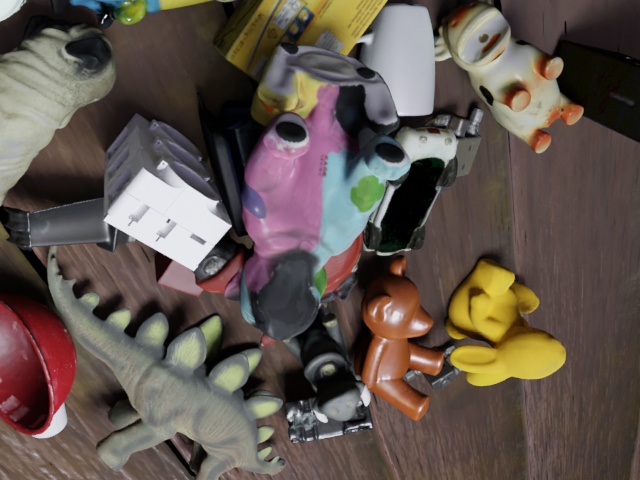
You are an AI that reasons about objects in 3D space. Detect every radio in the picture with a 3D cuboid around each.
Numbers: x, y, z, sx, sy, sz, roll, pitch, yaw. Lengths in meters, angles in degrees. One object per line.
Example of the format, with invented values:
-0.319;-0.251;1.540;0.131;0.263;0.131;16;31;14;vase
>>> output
0.377;-0.152;0.598;0.131;0.230;0.073;0;124;-26;radio

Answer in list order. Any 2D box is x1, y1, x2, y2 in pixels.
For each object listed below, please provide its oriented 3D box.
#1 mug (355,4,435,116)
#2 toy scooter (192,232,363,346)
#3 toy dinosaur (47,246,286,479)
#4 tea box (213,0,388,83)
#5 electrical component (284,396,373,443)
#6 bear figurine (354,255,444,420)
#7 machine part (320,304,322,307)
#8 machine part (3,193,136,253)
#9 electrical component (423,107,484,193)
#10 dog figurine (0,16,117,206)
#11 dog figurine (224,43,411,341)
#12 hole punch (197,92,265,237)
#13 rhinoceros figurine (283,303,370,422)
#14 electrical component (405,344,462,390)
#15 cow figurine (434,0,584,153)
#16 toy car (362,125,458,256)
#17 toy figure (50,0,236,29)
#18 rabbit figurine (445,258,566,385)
0.067;-0.185;0.553;0.109;0.081;0.107;-2;108;-15;mug
-0.035;0.043;0.565;0.184;0.075;0.135;-15;110;6;toy scooter
-0.176;0.187;0.666;0.198;0.105;0.470;-44;125;0;toy dinosaur
-0.010;-0.218;0.502;0.098;0.068;0.169;32;103;-34;tea box
0.011;0.248;0.758;0.115;0.058;0.134;-8;162;-2;electrical component
0.112;0.127;0.713;0.132;0.120;0.195;23;134;13;bear figurine
-0.001;-0.002;0.631;0.079;0.079;0.243;14;112;-28;machine part
-0.232;-0.018;0.526;0.139;0.039;0.084;-11;134;-53;machine part
0.154;-0.110;0.650;0.078;0.045;0.102;-23;134;-43;electrical component
-0.266;-0.095;0.470;0.190;0.121;0.172;-28;170;-30;dog figurine
-0.021;-0.027;0.456;0.108;0.192;0.219;9;136;-16;dog figurine
-0.064;-0.079;0.535;0.092;0.116;0.142;-21;122;-14;hole punch
0.003;0.147;0.658;0.073;0.190;0.112;-22;107;-4;rhinoceros figurine
0.179;0.200;0.830;0.094;0.063;0.021;-28;125;-3;electrical component
0.197;-0.187;0.585;0.085;0.127;0.194;-49;138;12;cow figurine
0.101;-0.049;0.631;0.073;0.056;0.201;0;142;-12;toy car
-0.131;-0.224;0.438;0.180;0.089;0.082;-15;128;-17;toy figure
0.255;0.130;0.754;0.162;0.173;0.121;-41;129;0;rabbit figurine
